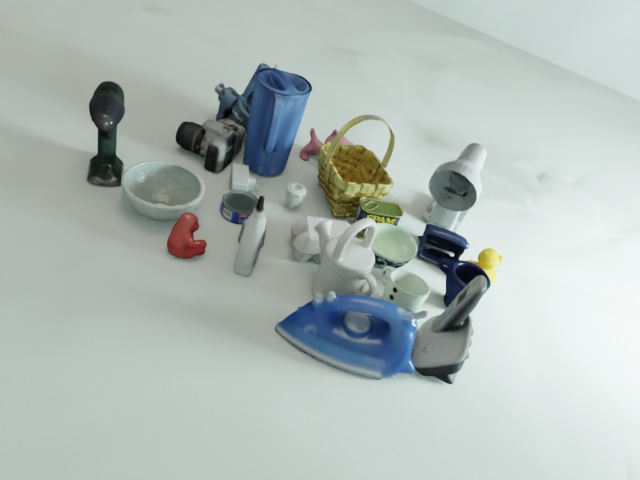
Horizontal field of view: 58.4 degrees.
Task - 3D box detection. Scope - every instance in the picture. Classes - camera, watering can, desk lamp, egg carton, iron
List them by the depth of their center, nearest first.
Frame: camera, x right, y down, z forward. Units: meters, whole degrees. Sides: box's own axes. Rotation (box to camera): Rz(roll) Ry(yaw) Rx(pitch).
[{"bbox_3d":[0.058,0.146,1.011,0.258,0.141,0.118,15,38,-5],"label":"iron"},{"bbox_3d":[0.048,0.032,1.103,0.172,0.194,0.101,30,39,14],"label":"watering can"},{"bbox_3d":[0.011,0.004,1.223,0.150,0.069,0.107,7,39,-15],"label":"egg carton"},{"bbox_3d":[-0.268,-0.252,1.392,0.136,0.101,0.143,23,38,5],"label":"camera"},{"bbox_3d":[0.331,-0.124,1.400,0.117,0.213,0.204,28,39,12],"label":"desk lamp"}]

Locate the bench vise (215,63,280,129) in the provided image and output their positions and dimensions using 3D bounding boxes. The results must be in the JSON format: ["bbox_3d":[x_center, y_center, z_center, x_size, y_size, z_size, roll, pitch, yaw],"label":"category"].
[{"bbox_3d":[-0.185,-0.363,1.467,0.207,0.220,0.121,21,38,3],"label":"bench vise"}]

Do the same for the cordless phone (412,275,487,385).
[{"bbox_3d":[0.243,0.157,1.041,0.094,0.185,0.148,22,38,4],"label":"cordless phone"}]

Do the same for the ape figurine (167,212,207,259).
[{"bbox_3d":[-0.257,-0.014,1.112,0.076,0.092,0.077,-10,46,-33],"label":"ape figurine"}]

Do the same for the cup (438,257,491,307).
[{"bbox_3d":[0.287,0.098,1.206,0.117,0.095,0.092,36,41,21],"label":"cup"}]

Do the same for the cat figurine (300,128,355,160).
[{"bbox_3d":[0.021,-0.247,1.496,0.127,0.118,0.067,31,39,15],"label":"cat figurine"}]

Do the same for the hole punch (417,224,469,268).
[{"bbox_3d":[0.286,0.001,1.328,0.108,0.091,0.101,22,38,3],"label":"hole punch"}]

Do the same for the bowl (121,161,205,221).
[{"bbox_3d":[-0.327,-0.091,1.190,0.167,0.075,0.167,12,38,-9],"label":"bowl"}]

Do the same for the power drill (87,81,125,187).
[{"bbox_3d":[-0.442,-0.220,1.191,0.076,0.208,0.229,3,40,-20],"label":"power drill"}]

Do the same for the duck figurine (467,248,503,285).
[{"bbox_3d":[0.368,0.056,1.300,0.105,0.086,0.077,-2,42,-25],"label":"duck figurine"}]

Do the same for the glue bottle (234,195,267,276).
[{"bbox_3d":[-0.127,-0.015,1.103,0.037,0.173,0.078,19,38,0],"label":"glue bottle"}]
